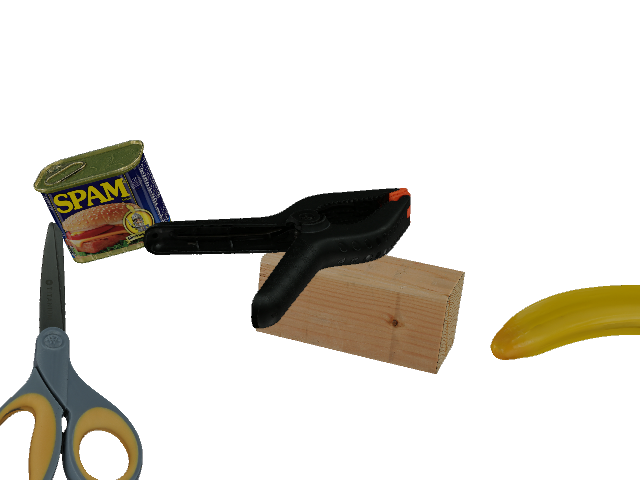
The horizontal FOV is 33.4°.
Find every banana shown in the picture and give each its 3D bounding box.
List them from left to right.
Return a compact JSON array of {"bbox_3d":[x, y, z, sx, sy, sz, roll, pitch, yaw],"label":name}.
[{"bbox_3d":[0.219,0.061,0.780,0.197,0.037,0.069,2,34,-3],"label":"banana"}]

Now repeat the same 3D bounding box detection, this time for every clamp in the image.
[{"bbox_3d":[-0.020,-0.004,0.820,0.209,0.036,0.165,-23,34,-37],"label":"clamp"}]

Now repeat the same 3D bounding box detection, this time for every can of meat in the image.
[{"bbox_3d":[-0.196,-0.034,0.973,0.102,0.084,0.057,-14,30,9],"label":"can of meat"}]

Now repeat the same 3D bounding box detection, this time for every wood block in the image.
[{"bbox_3d":[0.042,0.067,1.166,0.206,0.091,0.090,12,22,16],"label":"wood block"}]

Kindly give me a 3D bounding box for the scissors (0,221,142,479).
[{"bbox_3d":[-0.138,0.072,0.616,0.096,0.201,0.016,15,-44,-7],"label":"scissors"}]
